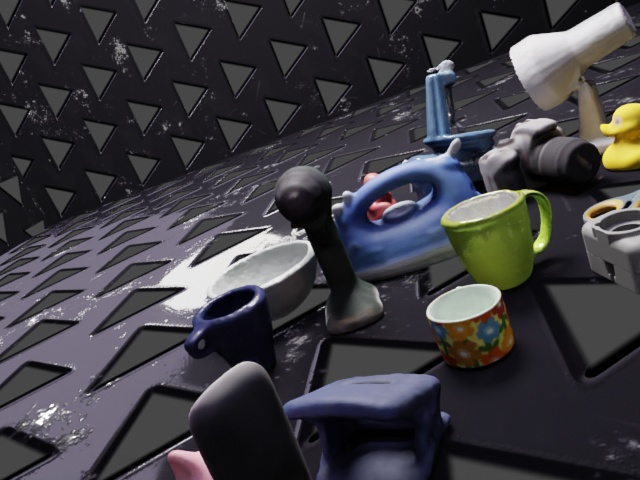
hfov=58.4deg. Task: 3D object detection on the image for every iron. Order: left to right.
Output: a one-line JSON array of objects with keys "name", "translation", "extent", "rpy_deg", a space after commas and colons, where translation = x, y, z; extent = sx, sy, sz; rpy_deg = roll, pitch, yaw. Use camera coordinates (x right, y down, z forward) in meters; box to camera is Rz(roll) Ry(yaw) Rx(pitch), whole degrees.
[{"name": "iron", "translation": [0.105, -0.036, 0.801], "extent": [0.258, 0.142, 0.118], "rpy_deg": [-20, 18, 7]}]

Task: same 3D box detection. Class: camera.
[{"name": "camera", "translation": [0.328, -0.121, 0.849], "extent": [0.143, 0.101, 0.136], "rpy_deg": [-26, 18, -10]}]

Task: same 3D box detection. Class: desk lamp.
[{"name": "desk lamp", "translation": [0.427, -0.247, 0.907], "extent": [0.202, 0.214, 0.118], "rpy_deg": [-10, 22, 34]}]

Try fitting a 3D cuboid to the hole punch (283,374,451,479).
[{"name": "hole punch", "translation": [0.038, 0.138, 0.459], "extent": [0.108, 0.091, 0.101], "rpy_deg": [-11, 21, 32]}]

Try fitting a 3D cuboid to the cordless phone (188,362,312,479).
[{"name": "cordless phone", "translation": [-0.048, 0.171, 0.310], "extent": [0.093, 0.185, 0.148], "rpy_deg": [-4, 25, 45]}]

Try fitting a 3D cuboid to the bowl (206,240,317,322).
[{"name": "bowl", "translation": [-0.071, 0.070, 0.819], "extent": [0.167, 0.075, 0.167], "rpy_deg": [-20, 18, 7]}]

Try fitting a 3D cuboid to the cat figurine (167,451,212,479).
[{"name": "cat figurine", "translation": [-0.083, 0.190, 0.410], "extent": [0.127, 0.118, 0.067], "rpy_deg": [-14, 20, 25]}]

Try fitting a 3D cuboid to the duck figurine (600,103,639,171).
[{"name": "duck figurine", "translation": [0.452, -0.153, 0.815], "extent": [0.104, 0.086, 0.078], "rpy_deg": [-10, 22, 35]}]

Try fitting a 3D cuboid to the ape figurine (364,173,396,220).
[{"name": "ape figurine", "translation": [0.103, -0.072, 0.994], "extent": [0.076, 0.092, 0.078], "rpy_deg": [-10, 21, 34]}]

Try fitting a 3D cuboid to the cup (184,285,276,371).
[{"name": "cup", "translation": [-0.098, 0.120, 0.670], "extent": [0.091, 0.095, 0.118], "rpy_deg": [-7, 24, 41]}]

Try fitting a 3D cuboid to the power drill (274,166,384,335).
[{"name": "power drill", "translation": [0.006, 0.002, 0.699], "extent": [0.075, 0.209, 0.229], "rpy_deg": [-21, 18, 4]}]

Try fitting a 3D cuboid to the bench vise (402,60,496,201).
[{"name": "bench vise", "translation": [0.210, -0.174, 0.947], "extent": [0.121, 0.220, 0.208], "rpy_deg": [-6, 24, 41]}]
